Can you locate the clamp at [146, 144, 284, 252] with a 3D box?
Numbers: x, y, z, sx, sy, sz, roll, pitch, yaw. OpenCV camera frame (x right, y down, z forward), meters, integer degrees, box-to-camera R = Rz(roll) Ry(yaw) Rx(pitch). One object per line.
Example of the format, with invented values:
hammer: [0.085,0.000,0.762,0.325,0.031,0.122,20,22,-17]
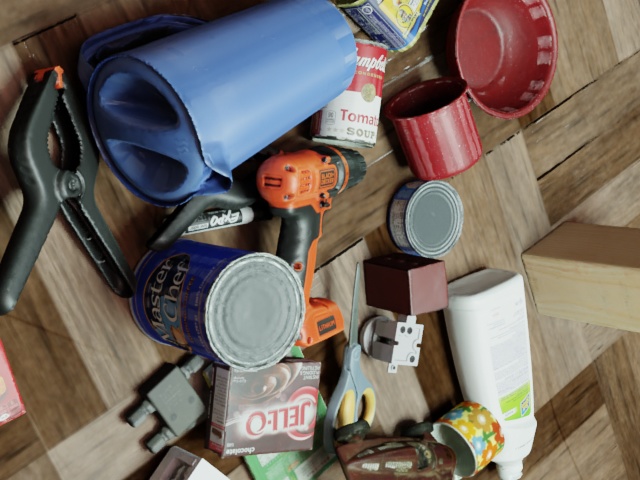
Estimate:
clamp: [-0.106,-0.052,0.995,0.171,0.039,0.120,-4,88,-34]

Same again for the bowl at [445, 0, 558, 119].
bowl: [0.193,-0.216,1.196,0.161,0.055,0.162,-4,97,-36]

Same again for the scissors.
scissors: [0.042,0.126,1.123,0.096,0.016,0.202,11,90,-58]

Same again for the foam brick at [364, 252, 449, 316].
foam brick: [0.091,0.046,1.134,0.052,0.078,0.051,-11,103,-35]

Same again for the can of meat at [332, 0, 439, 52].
can of meat: [0.074,-0.257,1.103,0.083,0.058,0.102,39,73,-35]

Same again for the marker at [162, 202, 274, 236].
marker: [-0.094,-0.020,1.026,0.120,0.020,0.020,-11,101,-35]

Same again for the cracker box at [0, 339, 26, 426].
cracker box: [-0.340,0.071,0.820,0.163,0.072,0.214,-25,108,-33]

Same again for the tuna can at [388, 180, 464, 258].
tuna can: [0.116,-0.024,1.172,0.085,0.034,0.086,-4,97,-36]

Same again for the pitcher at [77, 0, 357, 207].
pitcher: [-0.084,-0.143,0.946,0.242,0.145,0.149,-36,113,-42]

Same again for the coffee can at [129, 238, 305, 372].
coffee can: [-0.095,0.055,0.958,0.102,0.141,0.103,-5,98,-36]

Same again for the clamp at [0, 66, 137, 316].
clamp: [-0.225,-0.038,0.892,0.164,0.036,0.210,-19,102,-60]

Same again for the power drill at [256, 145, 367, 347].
power drill: [-0.007,0.001,1.048,0.184,0.057,0.188,-15,109,-61]

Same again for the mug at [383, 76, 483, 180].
mug: [0.127,-0.123,1.145,0.117,0.093,0.081,-70,142,-55]

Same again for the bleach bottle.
bleach bottle: [0.201,0.165,1.240,0.102,0.068,0.251,-20,109,-33]

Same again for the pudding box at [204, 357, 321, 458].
pudding box: [-0.055,0.161,1.042,0.113,0.039,0.090,3,93,-37]

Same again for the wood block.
wood block: [0.351,0.044,1.246,0.090,0.206,0.090,-32,113,-30]

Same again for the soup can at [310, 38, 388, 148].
soup can: [0.029,-0.147,1.074,0.068,0.069,0.102,6,92,-37]
